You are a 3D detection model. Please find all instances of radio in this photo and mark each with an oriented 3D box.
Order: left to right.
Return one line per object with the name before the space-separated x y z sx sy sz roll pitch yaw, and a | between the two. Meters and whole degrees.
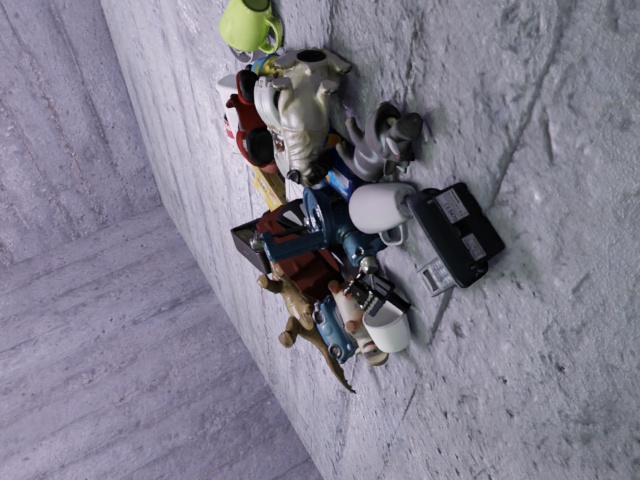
radio | -0.149 0.007 1.496 0.230 0.131 0.073 33 143 56

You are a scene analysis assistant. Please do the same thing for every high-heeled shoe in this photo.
high-heeled shoe | 0.017 0.024 1.080 0.248 0.145 0.086 65 161 3

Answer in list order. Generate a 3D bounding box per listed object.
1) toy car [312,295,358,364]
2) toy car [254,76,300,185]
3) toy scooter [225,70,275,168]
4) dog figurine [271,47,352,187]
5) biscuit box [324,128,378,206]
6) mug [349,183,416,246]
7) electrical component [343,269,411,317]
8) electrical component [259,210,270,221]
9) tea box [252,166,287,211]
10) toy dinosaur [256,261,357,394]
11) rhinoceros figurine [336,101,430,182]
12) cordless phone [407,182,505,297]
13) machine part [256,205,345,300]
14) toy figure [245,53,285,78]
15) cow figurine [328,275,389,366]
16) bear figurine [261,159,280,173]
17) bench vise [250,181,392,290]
toy car | 0.056 0.196 1.251 0.161 0.103 0.109 64 -162 -6
toy car | -0.067 -0.194 0.962 0.074 0.056 0.201 30 146 57
toy scooter | -0.139 -0.233 1.038 0.135 0.075 0.183 26 130 60
dog figurine | -0.016 -0.205 0.903 0.121 0.172 0.190 14 137 12
biscuit box | 0.025 -0.147 0.978 0.203 0.063 0.059 48 154 37
mug | 0.111 -0.043 0.863 0.107 0.081 0.109 -10 98 61
electrical component | 0.113 0.107 1.028 0.119 0.075 0.047 35 124 5
electrical component | -0.118 -0.042 1.420 0.045 0.102 0.078 -23 111 29
tea box | -0.099 -0.121 1.311 0.170 0.068 0.098 55 159 21
toy dinosaur | -0.028 0.189 1.344 0.471 0.105 0.198 67 -158 3
rhinoceros figurine | 0.091 -0.141 0.803 0.112 0.073 0.190 64 161 6
cordless phone | 0.168 0.009 0.782 0.146 0.089 0.184 60 164 11
machine part | -0.040 0.028 1.205 0.201 0.087 0.201 56 -173 22
toy figure | -0.074 -0.306 1.014 0.180 0.082 0.089 19 148 55
cow figurine | 0.090 0.178 1.154 0.127 0.085 0.195 54 -168 -67
bear figurine | -0.102 -0.212 1.184 0.120 0.132 0.196 27 -173 5
bench vise | -0.001 -0.009 0.965 0.128 0.241 0.224 99 151 -62
